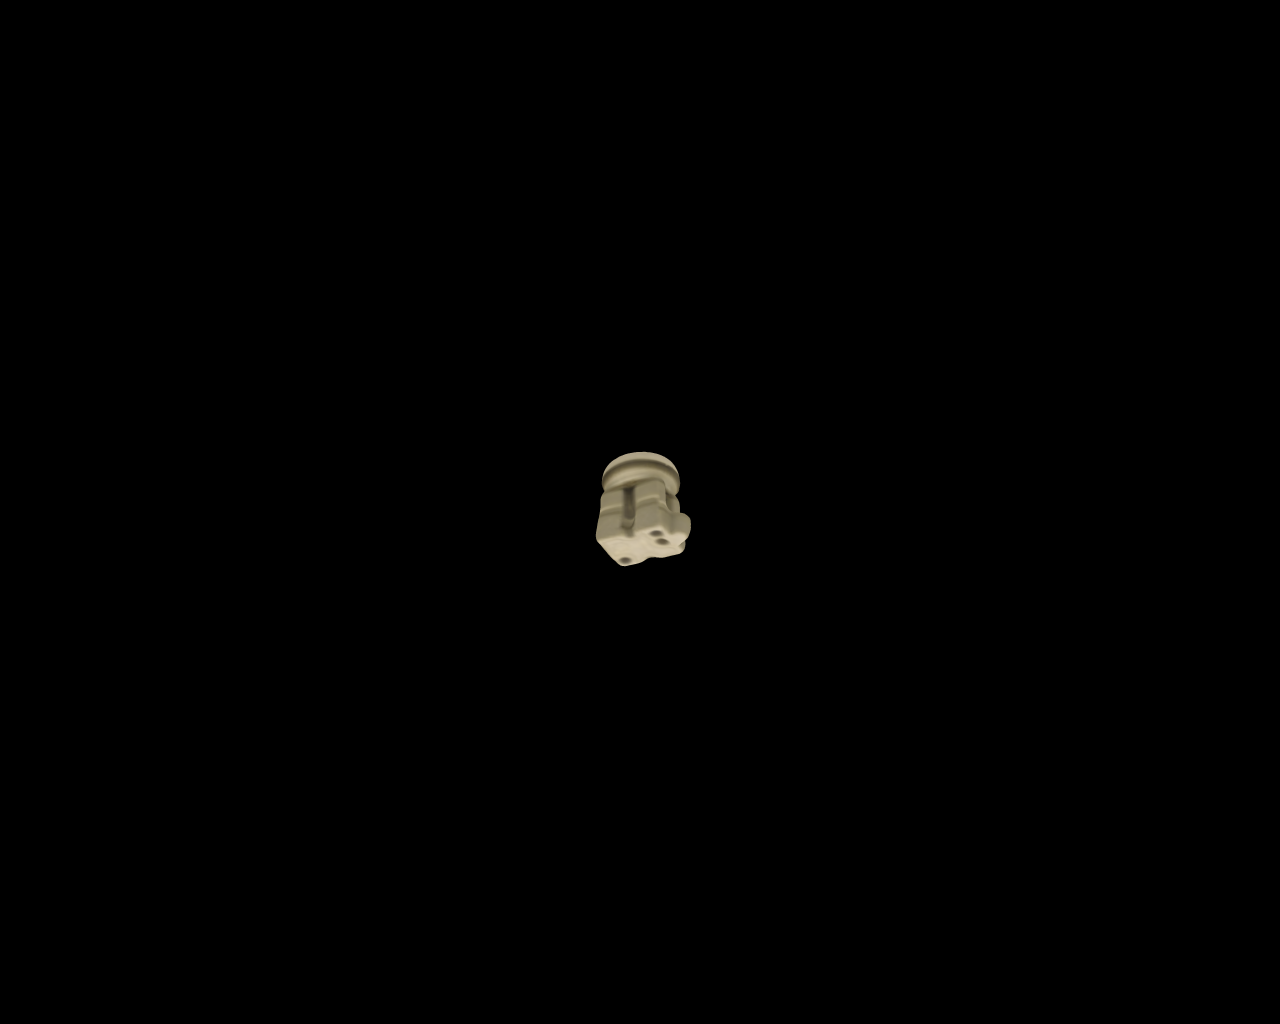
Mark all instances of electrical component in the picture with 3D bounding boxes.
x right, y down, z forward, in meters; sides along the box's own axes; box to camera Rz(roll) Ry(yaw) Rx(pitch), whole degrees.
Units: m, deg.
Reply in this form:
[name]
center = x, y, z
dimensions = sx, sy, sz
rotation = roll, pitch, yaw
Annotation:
[electrical component]
center = 0.001, -0.003, 0.650
dimensions = 0.066, 0.055, 0.048
rotation = -14, -36, 20
